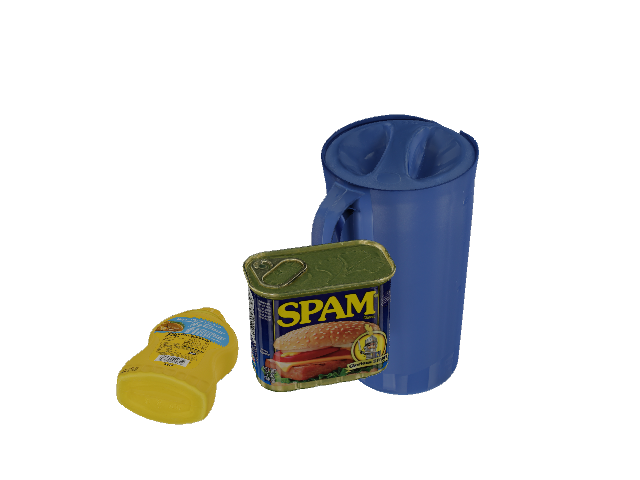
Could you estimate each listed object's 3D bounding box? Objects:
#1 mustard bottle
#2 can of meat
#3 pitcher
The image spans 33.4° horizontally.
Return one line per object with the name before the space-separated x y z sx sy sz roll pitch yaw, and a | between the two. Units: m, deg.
mustard bottle | -0.139 0.121 1.132 0.096 0.058 0.191 9 24 8
can of meat | -0.001 0.053 0.745 0.102 0.084 0.057 -7 30 -12
pitcher | 0.065 0.023 0.958 0.149 0.243 0.145 -5 33 -2
